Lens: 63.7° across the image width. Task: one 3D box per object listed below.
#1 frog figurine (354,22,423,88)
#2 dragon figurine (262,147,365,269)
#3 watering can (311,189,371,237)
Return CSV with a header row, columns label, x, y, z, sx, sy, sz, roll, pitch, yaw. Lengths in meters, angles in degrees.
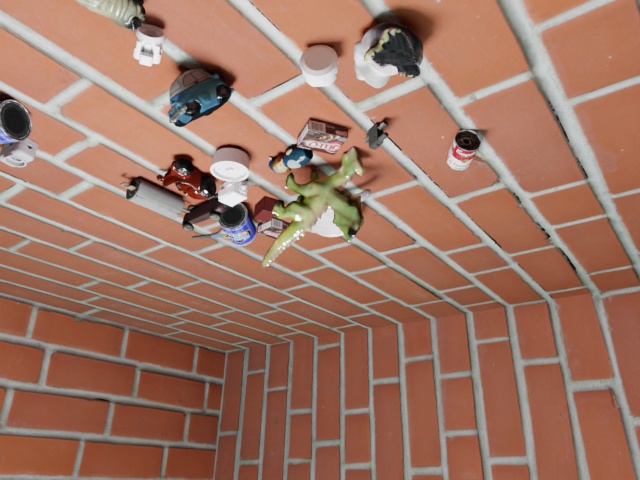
label,x,y,z,sx,sy,sz,roll,pitch,yaw
frog figurine,0.137,-0.382,1.073,0.137,0.121,0.161,-4,-169,-7
dragon figurine,0.004,-0.073,1.446,0.244,0.411,0.121,21,179,29
watering can,0.030,-0.092,1.660,0.224,0.106,0.341,7,155,-10
